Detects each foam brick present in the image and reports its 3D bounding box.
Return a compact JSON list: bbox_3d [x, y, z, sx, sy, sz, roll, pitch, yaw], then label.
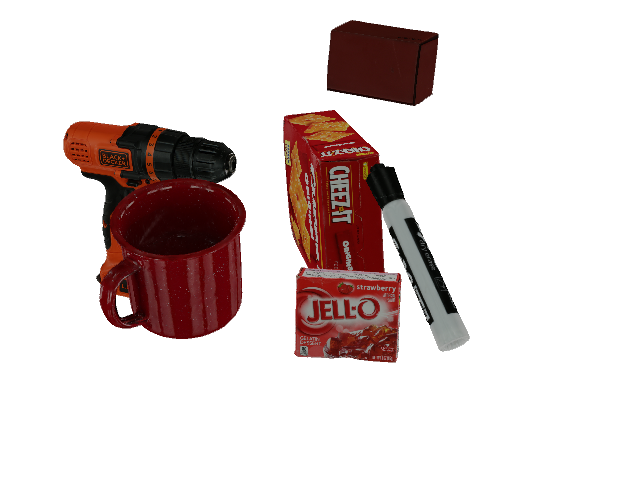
[{"bbox_3d":[0.050,-0.145,0.866,0.078,0.051,0.052,13,24,19],"label":"foam brick"}]

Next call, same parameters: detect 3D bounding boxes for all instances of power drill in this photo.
[{"bbox_3d":[-0.167,-0.028,1.085,0.185,0.188,0.057,11,29,21],"label":"power drill"}]

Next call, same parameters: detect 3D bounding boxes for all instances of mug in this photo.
[{"bbox_3d":[-0.105,0.021,0.749,0.093,0.081,0.117,27,46,30],"label":"mug"}]

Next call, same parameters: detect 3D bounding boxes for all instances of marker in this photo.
[{"bbox_3d":[0.055,0.007,0.625,0.020,0.121,0.020,-18,-22,-8],"label":"marker"}]

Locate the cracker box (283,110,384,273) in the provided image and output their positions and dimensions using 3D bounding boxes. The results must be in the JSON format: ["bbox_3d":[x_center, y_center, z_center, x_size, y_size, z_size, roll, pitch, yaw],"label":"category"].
[{"bbox_3d":[0.012,-0.040,1.167,0.072,0.164,0.214,-7,20,-8],"label":"cracker box"}]

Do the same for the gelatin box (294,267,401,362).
[{"bbox_3d":[0.023,0.064,0.911,0.089,0.073,0.030,3,15,7],"label":"gelatin box"}]
